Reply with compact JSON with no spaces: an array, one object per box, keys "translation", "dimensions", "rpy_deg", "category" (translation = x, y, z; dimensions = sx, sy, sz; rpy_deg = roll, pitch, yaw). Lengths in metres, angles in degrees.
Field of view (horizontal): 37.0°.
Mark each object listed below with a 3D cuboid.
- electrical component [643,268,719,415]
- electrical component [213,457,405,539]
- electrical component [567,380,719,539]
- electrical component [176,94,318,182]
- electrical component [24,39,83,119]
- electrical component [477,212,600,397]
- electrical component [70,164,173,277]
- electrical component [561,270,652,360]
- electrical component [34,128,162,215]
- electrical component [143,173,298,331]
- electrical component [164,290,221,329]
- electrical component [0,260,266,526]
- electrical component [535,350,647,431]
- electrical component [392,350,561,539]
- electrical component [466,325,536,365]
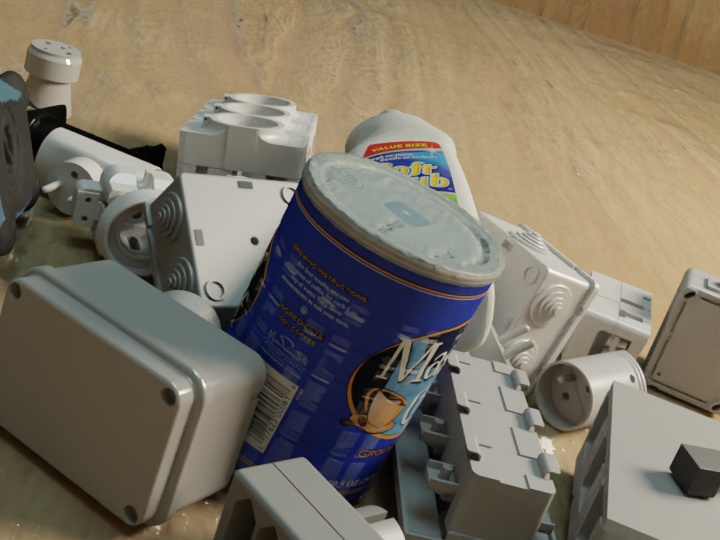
[{"translation":[0.250,0.043,0.771],"dimensions":[0.062,0.096,0.061],"rpy_deg":[23,22,12],"category":"electrical component"},{"translation":[-0.006,0.120,0.448],"dimensions":[0.076,0.047,0.083],"rpy_deg":[-3,30,-42],"category":"electrical component"},{"translation":[0.156,0.128,0.542],"dimensions":[0.089,0.061,0.150],"rpy_deg":[22,22,7],"category":"electrical component"},{"translation":[-0.084,-0.094,0.833],"dimensions":[0.089,0.061,0.150],"rpy_deg":[8,18,-1],"category":"electrical component"},{"translation":[-0.256,-0.157,0.886],"dimensions":[0.045,0.055,0.045],"rpy_deg":[16,22,-7],"category":"electrical component"},{"translation":[0.093,0.020,0.698],"dimensions":[0.048,0.099,0.099],"rpy_deg":[18,18,-37],"category":"electrical component"},{"translation":[-0.140,-0.031,0.682],"dimensions":[0.078,0.058,0.057],"rpy_deg":[8,22,-25],"category":"electrical component"},{"translation":[0.174,0.041,0.777],"dimensions":[0.056,0.050,0.089],"rpy_deg":[22,22,8],"category":"electrical component"},{"translation":[-0.186,-0.060,0.730],"dimensions":[0.077,0.043,0.079],"rpy_deg":[22,22,8],"category":"electrical component"},{"translation":[-0.073,-0.008,0.636],"dimensions":[0.100,0.048,0.099],"rpy_deg":[2,67,-36],"category":"electrical component"},{"translation":[-0.101,0.041,0.562],"dimensions":[0.045,0.045,0.055],"rpy_deg":[19,22,1],"category":"electrical component"},{"translation":[-0.109,0.052,0.484],"dimensions":[0.113,0.078,0.057],"rpy_deg":[30,21,25],"category":"electrical component"},{"translation":[0.154,0.075,0.688],"dimensions":[0.081,0.043,0.043],"rpy_deg":[-4,31,-44],"category":"electrical component"},{"translation":[0.059,0.095,0.539],"dimensions":[0.079,0.063,0.121],"rpy_deg":[16,22,-8],"category":"electrical component"},{"translation":[0.065,0.054,0.632],"dimensions":[0.079,0.044,0.077],"rpy_deg":[-25,23,8],"category":"electrical component"}]
